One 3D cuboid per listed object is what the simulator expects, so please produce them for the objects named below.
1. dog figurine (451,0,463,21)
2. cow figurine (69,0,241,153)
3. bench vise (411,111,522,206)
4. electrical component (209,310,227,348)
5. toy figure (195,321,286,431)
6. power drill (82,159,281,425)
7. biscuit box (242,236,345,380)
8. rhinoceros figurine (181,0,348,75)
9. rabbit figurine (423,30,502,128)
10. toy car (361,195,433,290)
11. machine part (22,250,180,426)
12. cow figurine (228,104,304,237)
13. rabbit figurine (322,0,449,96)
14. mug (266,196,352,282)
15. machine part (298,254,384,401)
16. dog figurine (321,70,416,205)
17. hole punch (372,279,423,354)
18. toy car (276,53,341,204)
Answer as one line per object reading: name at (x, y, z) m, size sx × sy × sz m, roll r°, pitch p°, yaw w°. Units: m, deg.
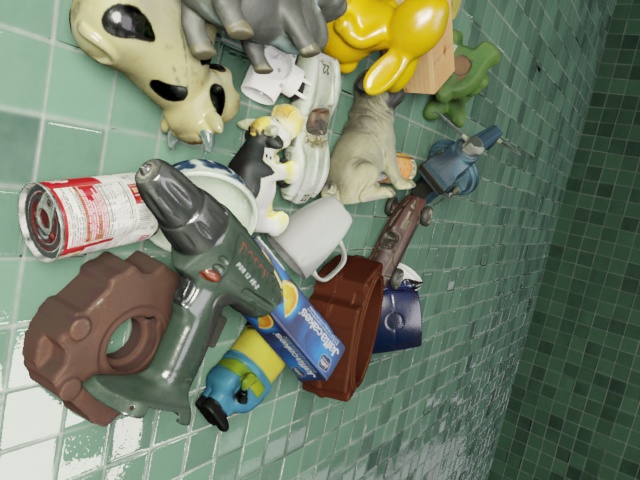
dog figurine at (0.233, -0.467, 0.910) m, size 0.191 × 0.109 × 0.219 m, roll 16°, pitch 95°, yaw -60°
cow figurine at (-0.141, -0.163, 0.502) m, size 0.194 × 0.086 × 0.127 m, roll 28°, pitch 75°, yaw -59°
bench vise at (0.274, -0.161, 1.026) m, size 0.240 × 0.129 × 0.223 m, roll -34°, pitch 161°, yaw -24°
electrical component at (-0.149, 0.107, 0.669) m, size 0.063 × 0.021 × 0.094 m, roll 40°, pitch 71°, yaw -54°
toy figure at (-0.092, 0.167, 0.728) m, size 0.180 × 0.082 × 0.089 m, roll -44°, pitch 139°, yaw -34°
power drill at (-0.137, 0.061, 0.514) m, size 0.231 × 0.086 × 0.207 m, roll 45°, pitch 62°, yaw -55°
biscuit box at (-0.052, 0.092, 0.688) m, size 0.202 × 0.063 × 0.059 m, roll 52°, pitch 51°, yaw -18°
rhinoceros figurine at (-0.047, -0.217, 0.498) m, size 0.190 × 0.073 × 0.112 m, roll -15°, pitch 94°, yaw -47°
rabbit figurine at (0.272, -0.298, 1.036) m, size 0.170 × 0.121 × 0.159 m, roll 2°, pitch 107°, yaw -72°
toy car at (0.135, -0.002, 0.982) m, size 0.202 × 0.089 × 0.053 m, roll -61°, pitch 149°, yaw -17°
machine part at (-0.203, 0.100, 0.554) m, size 0.179 × 0.056 × 0.179 m, roll -31°, pitch 130°, yaw -48°
cow figurine at (-0.077, -0.089, 0.651) m, size 0.098 × 0.068 × 0.167 m, roll 7°, pitch 97°, yaw -51°
rabbit figurine at (0.083, -0.274, 0.706) m, size 0.122 × 0.173 × 0.162 m, roll -25°, pitch 120°, yaw -54°
mug at (-0.002, -0.002, 0.743) m, size 0.107 × 0.081 × 0.109 m, roll -44°, pitch 100°, yaw -10°
machine part at (0.041, 0.135, 0.857) m, size 0.201 × 0.087 × 0.200 m, roll -30°, pitch 130°, yaw -68°
dog figurine at (0.056, -0.157, 0.807) m, size 0.172 × 0.121 × 0.190 m, roll -28°, pitch 112°, yaw -51°
hole punch at (0.128, 0.142, 0.990) m, size 0.092 × 0.142 × 0.115 m, roll -104°, pitch -170°, yaw -55°
toy car at (-0.015, -0.147, 0.722) m, size 0.073 × 0.056 × 0.201 m, roll -12°, pitch 114°, yaw -54°
